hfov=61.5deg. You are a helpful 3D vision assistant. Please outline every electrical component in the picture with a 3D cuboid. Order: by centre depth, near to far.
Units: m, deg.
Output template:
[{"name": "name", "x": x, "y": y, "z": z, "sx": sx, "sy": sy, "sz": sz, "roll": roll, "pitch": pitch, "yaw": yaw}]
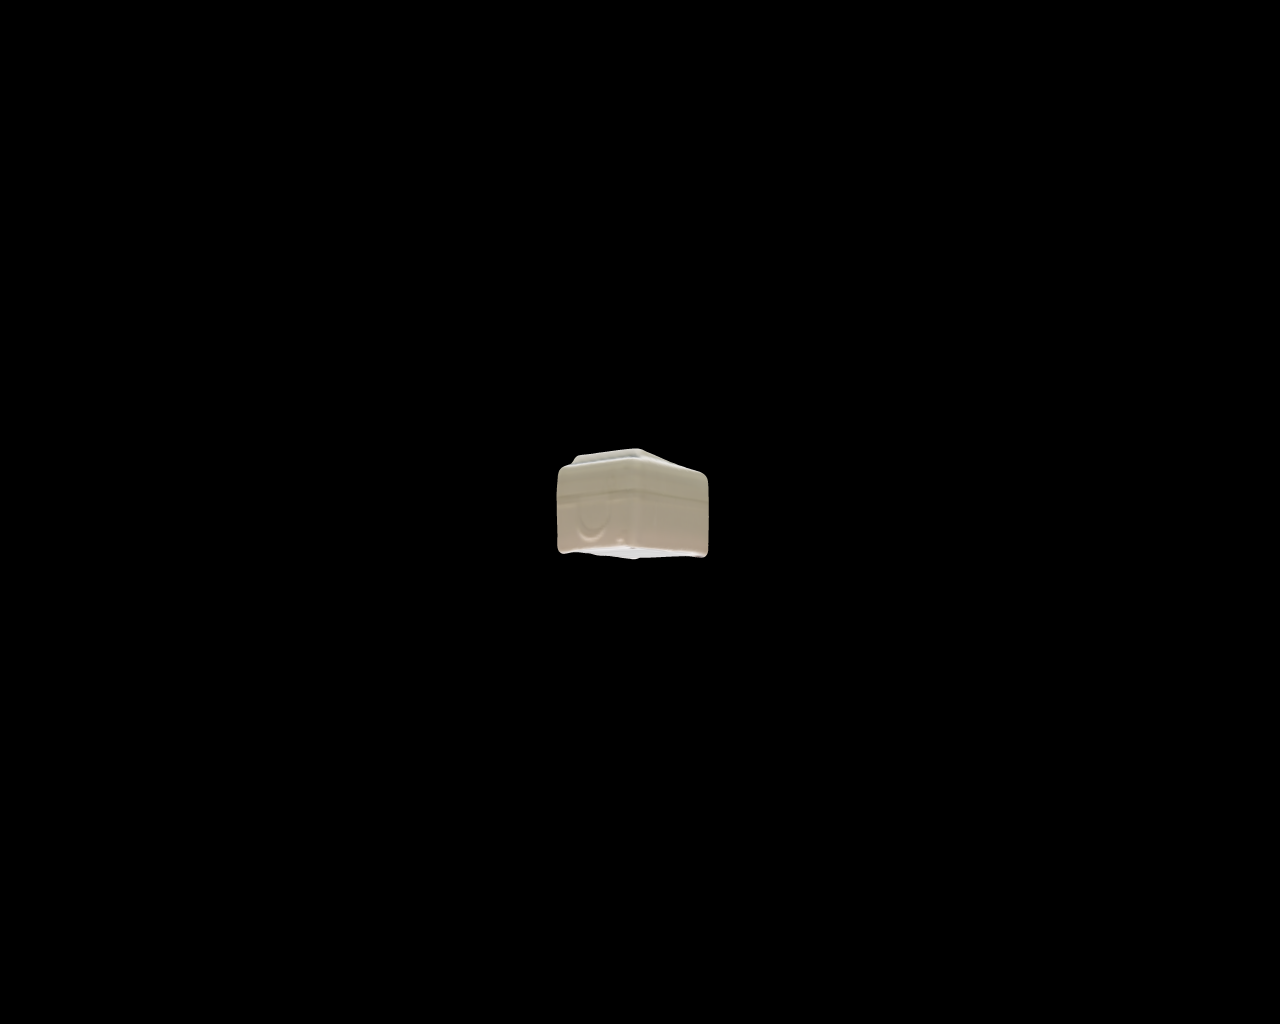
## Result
[{"name": "electrical component", "x": 0.001, "y": -0.003, "z": 0.650, "sx": 0.061, "sy": 0.061, "sz": 0.096, "roll": -5, "pitch": -8, "yaw": 35}]
